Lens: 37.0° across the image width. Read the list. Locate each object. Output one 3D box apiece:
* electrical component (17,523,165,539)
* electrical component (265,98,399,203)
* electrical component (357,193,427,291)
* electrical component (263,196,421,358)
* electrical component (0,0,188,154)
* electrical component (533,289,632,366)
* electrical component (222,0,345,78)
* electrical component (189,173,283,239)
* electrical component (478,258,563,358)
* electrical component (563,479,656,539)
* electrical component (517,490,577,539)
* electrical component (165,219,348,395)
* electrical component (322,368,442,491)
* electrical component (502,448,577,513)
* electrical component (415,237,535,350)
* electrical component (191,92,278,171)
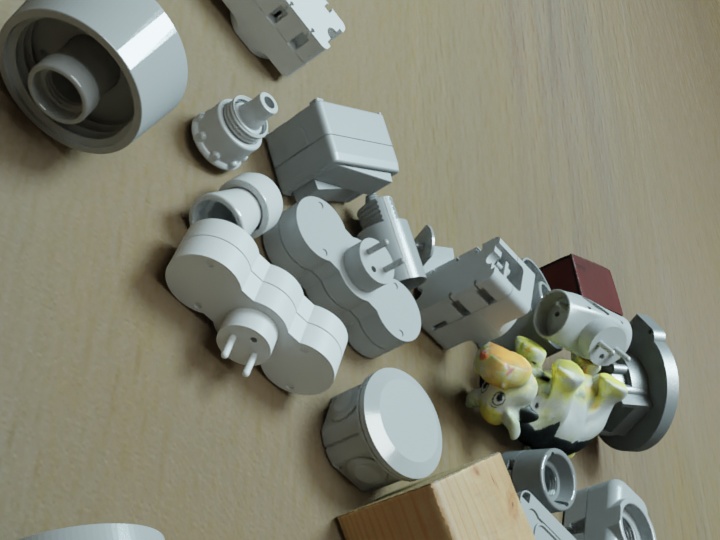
[{"bbox_3d":[-0.134,0.160,0.506,0.099,0.099,0.064,17,48,-45],"label":"electrical component"},{"bbox_3d":[-0.016,-0.088,0.845,0.096,0.062,0.061,3,65,-50],"label":"electrical component"},{"bbox_3d":[0.021,-0.023,0.863,0.043,0.043,0.081,1,66,-51],"label":"electrical component"},{"bbox_3d":[0.000,0.000,0.795,0.138,0.074,0.052,47,38,-19],"label":"electrical component"},{"bbox_3d":[-0.166,-0.120,0.647,0.108,0.108,0.060,48,44,-18],"label":"electrical component"},{"bbox_3d":[0.198,0.056,0.908,0.077,0.043,0.079,22,13,-30],"label":"electrical component"},{"bbox_3d":[-0.066,-0.208,0.869,0.089,0.056,0.050,50,37,-16],"label":"electrical component"},{"bbox_3d":[-0.085,-0.040,0.743,0.045,0.045,0.055,58,35,-5],"label":"electrical component"},{"bbox_3d":[0.142,0.039,0.974,0.099,0.064,0.099,48,30,-39],"label":"electrical component"},{"bbox_3d":[0.212,0.229,0.915,0.054,0.059,0.095,44,39,-23],"label":"electrical component"},{"bbox_3d":[0.127,0.231,0.810,0.113,0.057,0.078,46,38,-20],"label":"electrical component"},{"bbox_3d":[-0.071,0.037,0.701,0.138,0.052,0.073,44,39,-22],"label":"electrical component"},{"bbox_3d":[0.016,0.113,0.758,0.080,0.051,0.080,30,46,-36],"label":"electrical component"},{"bbox_3d":[0.142,0.172,0.870,0.055,0.047,0.055,19,63,-42],"label":"electrical component"},{"bbox_3d":[0.094,0.023,0.882,0.056,0.089,0.050,44,39,-24],"label":"electrical component"},{"bbox_3d":[-0.086,-0.104,0.768,0.048,0.062,0.048,34,39,-34],"label":"electrical component"}]
